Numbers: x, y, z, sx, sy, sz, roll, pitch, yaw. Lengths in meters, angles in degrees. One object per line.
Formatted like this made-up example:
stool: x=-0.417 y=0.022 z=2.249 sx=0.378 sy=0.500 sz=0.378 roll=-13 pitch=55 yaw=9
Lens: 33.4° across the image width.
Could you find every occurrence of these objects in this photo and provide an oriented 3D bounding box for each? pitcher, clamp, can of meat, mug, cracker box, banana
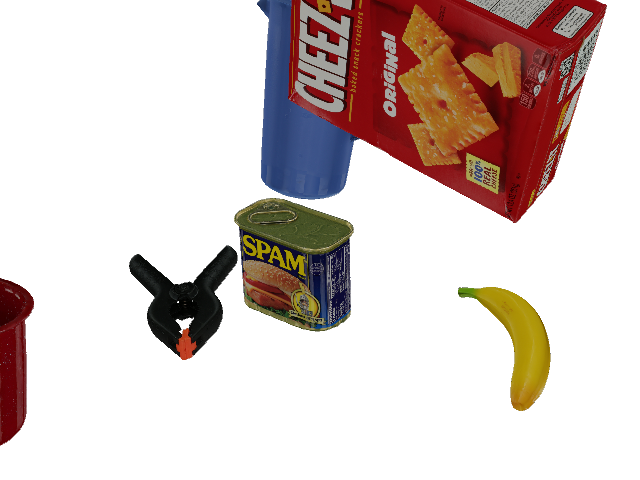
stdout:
pitcher: x=0.002 y=-0.175 z=1.285 sx=0.144 sy=0.243 sz=0.149 roll=-6 pitch=28 yaw=-27
clamp: x=-0.136 y=0.059 z=1.148 sx=0.120 sy=0.039 sz=0.171 roll=-16 pitch=40 yaw=-8
can of meat: x=-0.022 y=0.021 z=0.900 sx=0.102 sy=0.084 sz=0.057 roll=20 pitch=36 yaw=34
mug: x=-0.222 y=0.078 z=0.623 sx=0.093 sy=0.081 sz=0.117 roll=12 pitch=22 yaw=20
cracker box: x=0.079 y=-0.130 z=0.770 sx=0.214 sy=0.164 sz=0.072 roll=30 pitch=54 yaw=20
banana: x=0.209 y=0.106 z=1.141 sx=0.069 sy=0.037 sz=0.198 roll=-24 pitch=35 yaw=4
